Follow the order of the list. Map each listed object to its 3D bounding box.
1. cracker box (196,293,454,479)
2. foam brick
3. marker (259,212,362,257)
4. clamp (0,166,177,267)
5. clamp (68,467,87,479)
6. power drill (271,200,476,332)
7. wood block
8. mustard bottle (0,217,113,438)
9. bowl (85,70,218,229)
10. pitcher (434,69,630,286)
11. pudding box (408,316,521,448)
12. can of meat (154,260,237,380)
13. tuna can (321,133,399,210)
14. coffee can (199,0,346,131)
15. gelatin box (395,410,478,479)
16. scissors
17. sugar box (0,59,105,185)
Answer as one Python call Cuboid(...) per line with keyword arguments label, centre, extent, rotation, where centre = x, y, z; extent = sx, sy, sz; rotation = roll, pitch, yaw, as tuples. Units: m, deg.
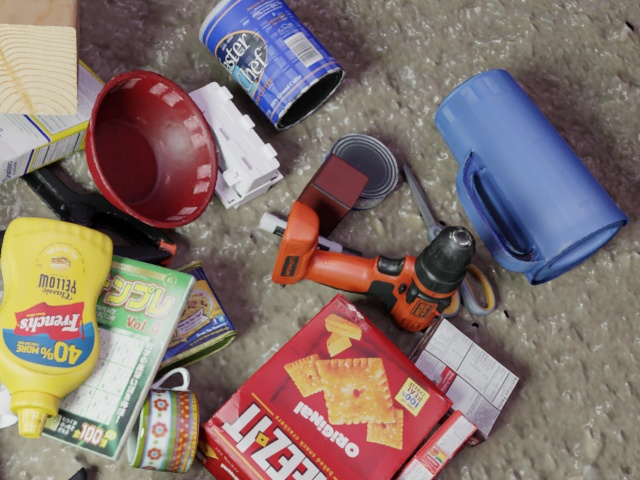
Cuboid(label="cracker box", centre=(0.003, 0.177, 1.035), extent=(0.164, 0.072, 0.213), rotation=(45, 56, 5))
Cuboid(label="foam brick", centre=(0.009, -0.046, 1.158), extent=(0.051, 0.078, 0.053), rotation=(34, 57, -4))
Cuboid(label="marker", centre=(-0.008, 0.001, 1.159), extent=(0.121, 0.020, 0.020), rotation=(23, 56, -10))
Cuboid(label="clamp", centre=(-0.245, -0.010, 1.043), extent=(0.210, 0.036, 0.164), rotation=(25, 43, -12))
Cuboid(label="clamp", centre=(-0.281, 0.244, 0.895), extent=(0.120, 0.039, 0.171), rotation=(27, 51, -7))
Cuboid(label="power drill", centre=(0.052, 0.022, 1.086), extent=(0.187, 0.185, 0.057), rotation=(18, 57, -2))
Cuboid(label="wood block", centre=(-0.284, -0.210, 1.054), extent=(0.090, 0.091, 0.206), rotation=(0, 34, -12))
Cuboid(label="mustard bottle", centre=(-0.241, 0.078, 0.937), extent=(0.096, 0.058, 0.191), rotation=(14, 62, -23))
Cuboid(label="bowl", centre=(-0.179, -0.085, 1.068), extent=(0.161, 0.055, 0.162), rotation=(19, 64, -45))
Cuboid(label="pitcher", centre=(0.231, -0.075, 1.242), extent=(0.145, 0.149, 0.243), rotation=(-36, 72, 11))
Cuboid(label="pudding box", centre=(0.146, 0.150, 1.133), extent=(0.113, 0.039, 0.090), rotation=(40, 54, -1))
Cuboid(label="can of meat", centre=(-0.142, 0.079, 1.036), extent=(0.101, 0.058, 0.084), rotation=(-23, 76, -31))
Cuboid(label="tuna can", centre=(0.044, -0.077, 1.217), extent=(0.086, 0.034, 0.086), rotation=(10, 59, -18))
Cuboid(label="coffee can", centre=(-0.054, -0.209, 1.205), extent=(0.102, 0.103, 0.140), rotation=(-35, 81, -34))
Cuboid(label="gelatin box", centre=(0.111, 0.216, 1.049), extent=(0.030, 0.089, 0.073), rotation=(42, 55, 14))
Cuboid(label="scissors", centre=(0.123, 0.008, 1.215), extent=(0.096, 0.016, 0.202), rotation=(-28, 77, -33))
Cuboid(label="sugar box", centre=(-0.285, -0.121, 1.066), extent=(0.093, 0.048, 0.175), rotation=(43, 44, 13))
